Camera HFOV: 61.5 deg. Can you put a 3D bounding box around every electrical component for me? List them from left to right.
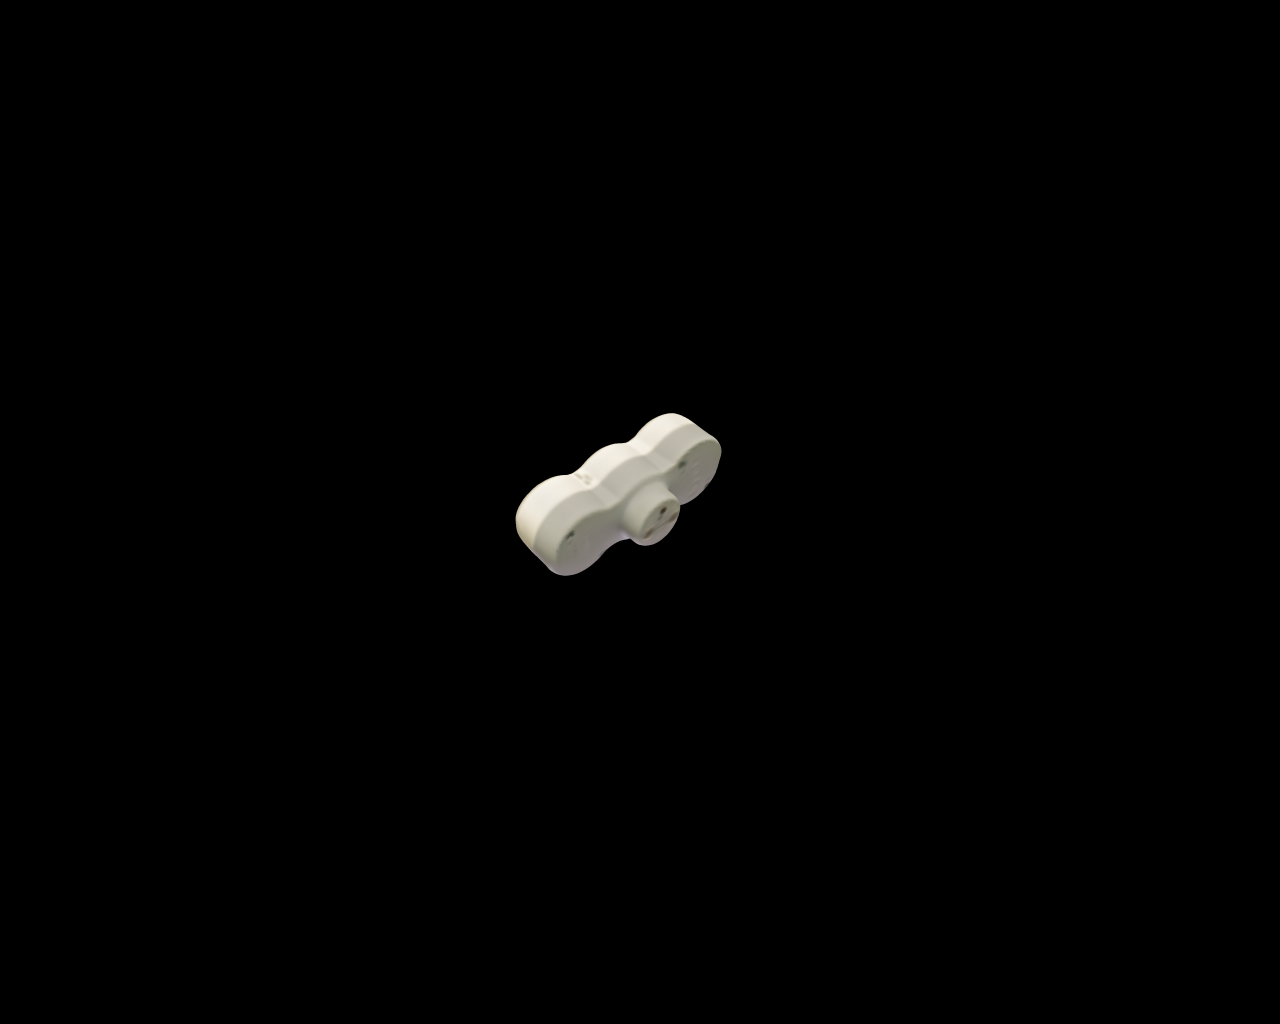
[{"bbox_3d":[0.001,-0.003,0.650,0.138,0.052,0.074,-32,54,-27],"label":"electrical component"}]
